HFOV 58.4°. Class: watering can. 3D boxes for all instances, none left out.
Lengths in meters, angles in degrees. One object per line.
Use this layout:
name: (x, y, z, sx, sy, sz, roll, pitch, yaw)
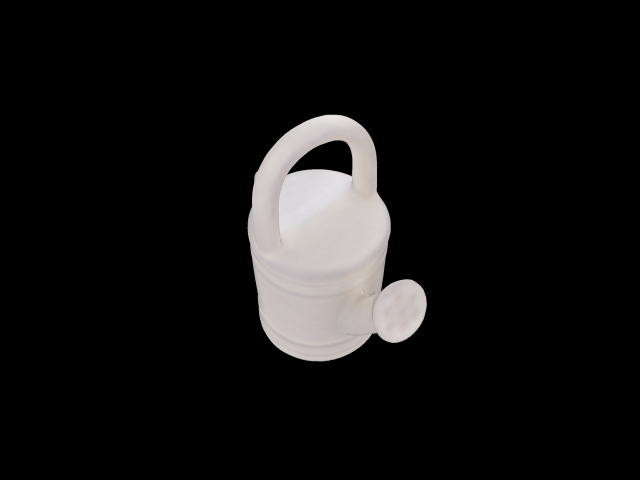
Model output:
watering can: (0.005, 0.000, 0.401, 0.172, 0.194, 0.101, 27, 56, 21)
